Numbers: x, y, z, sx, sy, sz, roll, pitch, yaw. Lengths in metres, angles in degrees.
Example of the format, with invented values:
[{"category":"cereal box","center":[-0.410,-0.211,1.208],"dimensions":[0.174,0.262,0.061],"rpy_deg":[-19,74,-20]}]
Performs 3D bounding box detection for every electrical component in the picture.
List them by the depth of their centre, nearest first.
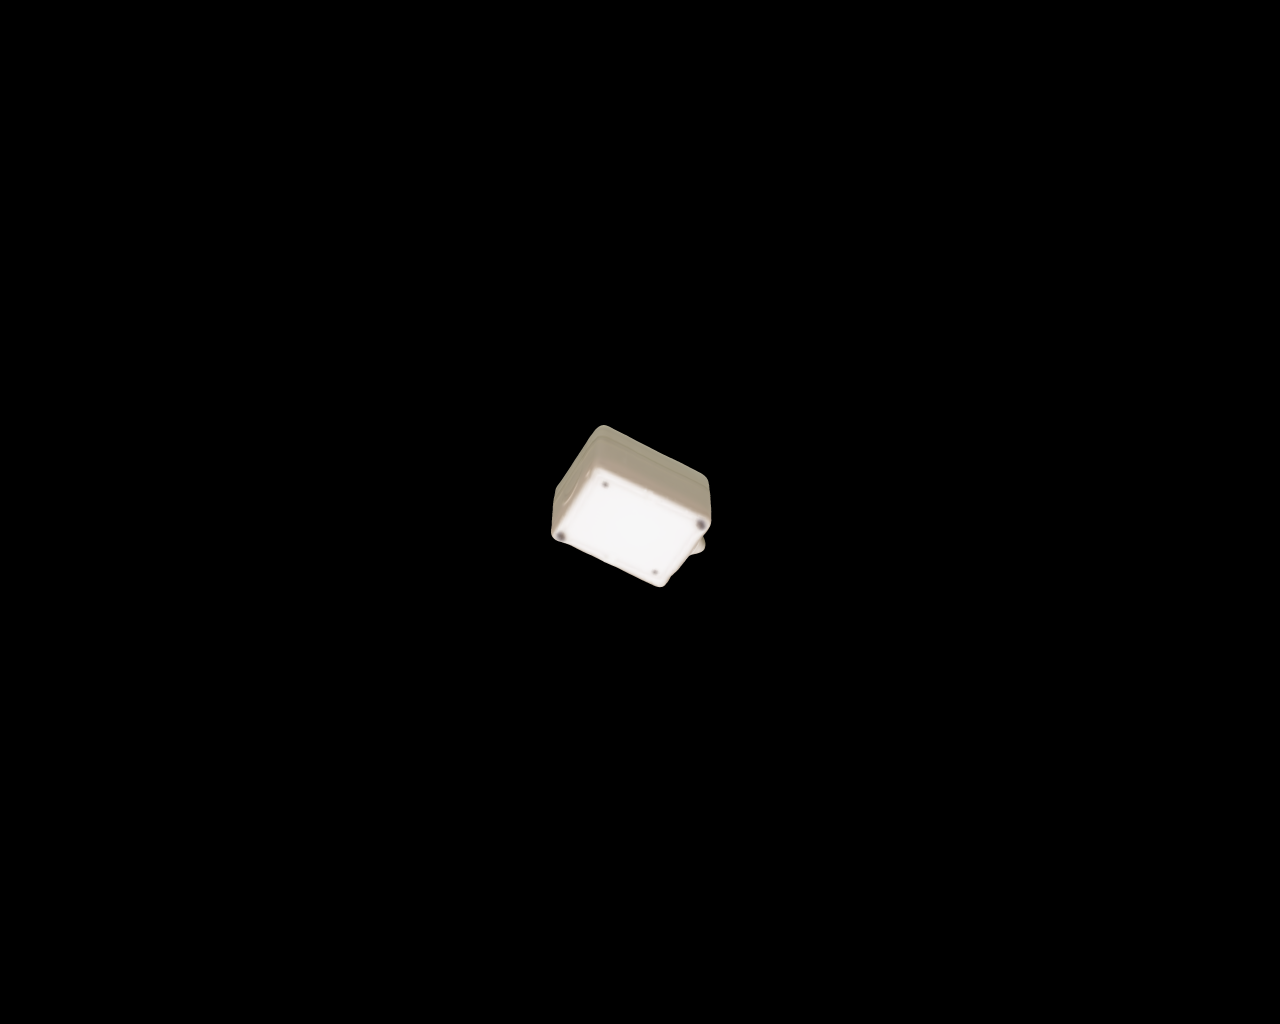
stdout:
[{"category":"electrical component","center":[0.001,-0.003,0.650],"dimensions":[0.096,0.061,0.061],"rpy_deg":[26,30,-17]}]
